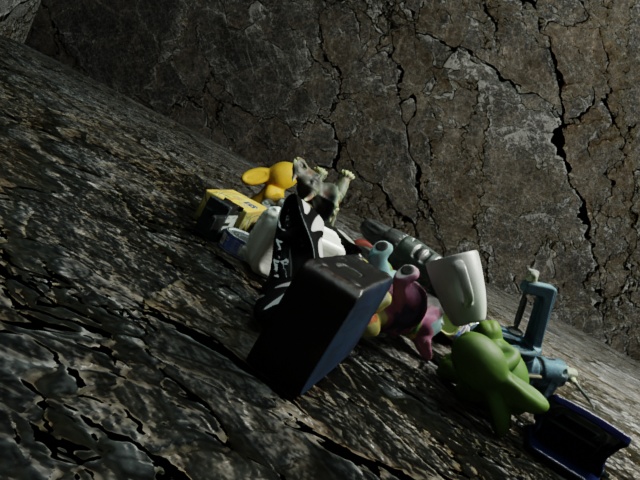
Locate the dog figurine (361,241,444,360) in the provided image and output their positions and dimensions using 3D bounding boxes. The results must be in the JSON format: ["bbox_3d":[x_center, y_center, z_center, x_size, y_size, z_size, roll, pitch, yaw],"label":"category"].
[{"bbox_3d":[0.114,0.125,0.867,0.109,0.191,0.219,39,-19,48],"label":"dog figurine"}]

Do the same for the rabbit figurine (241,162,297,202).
[{"bbox_3d":[-0.122,-0.128,1.378,0.162,0.173,0.122,32,13,2],"label":"rabbit figurine"}]

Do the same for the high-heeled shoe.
[{"bbox_3d":[-0.049,0.015,0.758,0.145,0.086,0.249,65,23,-3],"label":"high-heeled shoe"}]

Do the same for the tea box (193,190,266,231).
[{"bbox_3d":[-0.180,-0.055,1.112,0.098,0.068,0.169,27,8,4],"label":"tea box"}]

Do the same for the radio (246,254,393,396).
[{"bbox_3d":[0.013,0.088,0.639,0.073,0.131,0.229,31,9,14],"label":"radio"}]

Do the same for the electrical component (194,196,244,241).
[{"bbox_3d":[-0.189,-0.037,0.968,0.048,0.074,0.119,29,11,10],"label":"electrical component"}]

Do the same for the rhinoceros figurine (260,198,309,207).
[{"bbox_3d":[-0.059,-0.029,1.207,0.190,0.112,0.073,42,42,13],"label":"rhinoceros figurine"}]

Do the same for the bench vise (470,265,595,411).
[{"bbox_3d":[0.352,0.169,0.911,0.224,0.240,0.129,12,12,3],"label":"bench vise"}]

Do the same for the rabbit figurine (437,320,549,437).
[{"bbox_3d":[0.231,0.193,0.757,0.170,0.121,0.159,41,16,-54],"label":"rabbit figurine"}]

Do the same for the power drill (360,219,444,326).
[{"bbox_3d":[0.173,0.074,1.013,0.232,0.207,0.086,31,54,30],"label":"power drill"}]

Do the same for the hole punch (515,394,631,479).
[{"bbox_3d":[0.354,0.273,0.750,0.142,0.092,0.115,27,4,20],"label":"hole punch"}]

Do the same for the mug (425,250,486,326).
[{"bbox_3d":[0.215,0.074,0.807,0.081,0.107,0.109,-15,-6,-2],"label":"mug"}]

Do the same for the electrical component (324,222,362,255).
[{"bbox_3d":[-0.002,-0.003,1.030,0.134,0.058,0.115,26,9,-23],"label":"electrical component"}]

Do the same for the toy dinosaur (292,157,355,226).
[{"bbox_3d":[-0.009,-0.063,1.390,0.131,0.192,0.404,23,-29,9],"label":"toy dinosaur"}]

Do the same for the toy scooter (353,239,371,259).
[{"bbox_3d":[0.068,0.025,1.344,0.184,0.075,0.135,14,7,12],"label":"toy scooter"}]

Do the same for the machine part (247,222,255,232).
[{"bbox_3d":[-0.062,0.020,1.070,0.179,0.056,0.179,28,9,-5],"label":"machine part"}]

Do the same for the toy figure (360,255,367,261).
[{"bbox_3d":[0.060,0.049,1.193,0.089,0.082,0.180,22,8,-21],"label":"toy figure"}]
